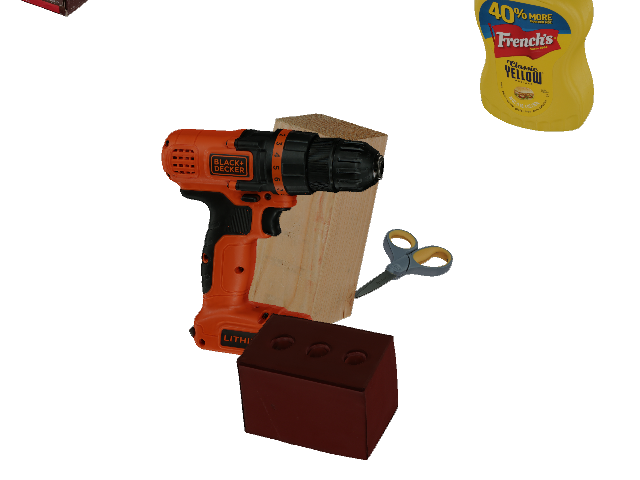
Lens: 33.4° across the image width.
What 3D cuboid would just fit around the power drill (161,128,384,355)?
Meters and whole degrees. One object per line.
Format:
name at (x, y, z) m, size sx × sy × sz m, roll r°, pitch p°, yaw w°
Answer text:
power drill at (-0.039, 0.001, 0.871) m, size 0.185 × 0.188 × 0.057 m, roll 6°, pitch 15°, yaw 20°

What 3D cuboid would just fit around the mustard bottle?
mustard bottle at (0.176, -0.179, 0.882) m, size 0.096 × 0.058 × 0.191 m, roll 19°, pitch -35°, yaw 27°

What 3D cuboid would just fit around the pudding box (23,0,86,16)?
pudding box at (-0.202, -0.217, 0.800) m, size 0.090 × 0.039 × 0.113 m, roll 21°, pitch 38°, yaw 7°

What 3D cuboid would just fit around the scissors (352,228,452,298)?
scissors at (0.078, 0.025, 1.262) m, size 0.201 × 0.016 × 0.096 m, roll -10°, pitch 40°, yaw -44°

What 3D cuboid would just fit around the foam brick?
foam brick at (-0.001, 0.082, 0.604) m, size 0.078 × 0.051 × 0.053 m, roll 9°, pitch 31°, yaw 20°

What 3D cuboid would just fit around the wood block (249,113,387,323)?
wood block at (-0.007, -0.021, 1.123) m, size 0.090 × 0.206 × 0.090 m, roll 21°, pitch 20°, yaw 28°
